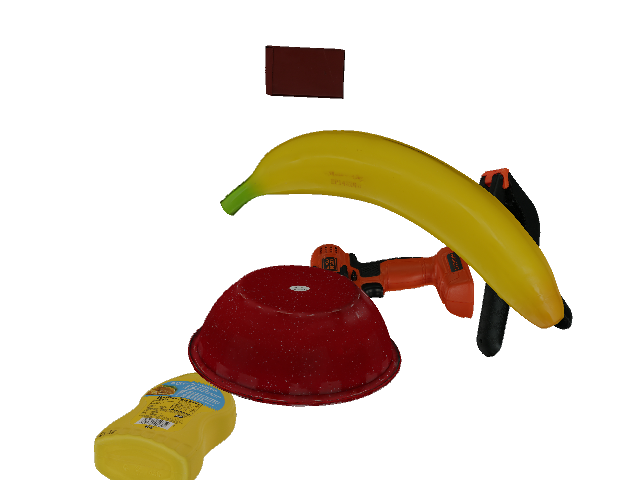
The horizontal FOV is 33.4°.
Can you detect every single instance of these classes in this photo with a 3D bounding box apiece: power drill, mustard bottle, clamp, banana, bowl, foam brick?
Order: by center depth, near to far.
[{"bbox_3d":[0.047,-0.016,0.586,0.198,0.070,0.037,20,9,12],"label":"banana"},{"bbox_3d":[-0.018,0.060,0.796,0.162,0.055,0.162,3,21,-1],"label":"bowl"},{"bbox_3d":[0.172,0.022,0.990,0.120,0.171,0.039,-25,7,-42],"label":"clamp"},{"bbox_3d":[-0.136,0.175,1.041,0.096,0.058,0.191,6,18,16],"label":"mustard bottle"},{"bbox_3d":[-0.017,-0.176,1.115,0.078,0.051,0.053,1,11,-10],"label":"foam brick"},{"bbox_3d":[0.079,0.057,1.228,0.187,0.057,0.184,-1,28,-1],"label":"power drill"}]
